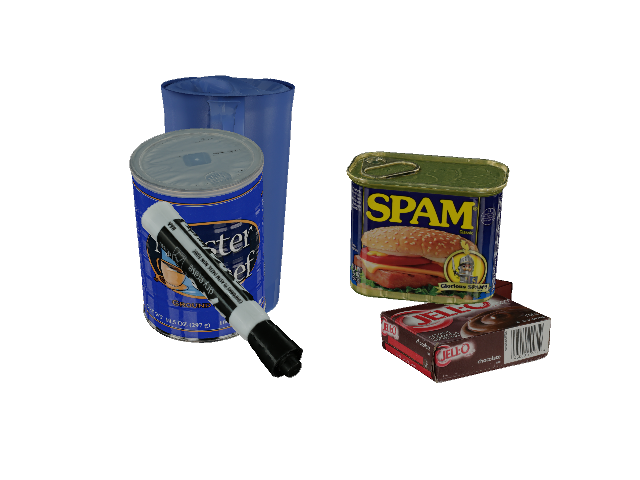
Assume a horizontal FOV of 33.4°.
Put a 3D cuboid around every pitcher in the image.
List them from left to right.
[{"bbox_3d":[-0.095,-0.043,1.086,0.145,0.243,0.148,15,22,40],"label":"pitcher"}]

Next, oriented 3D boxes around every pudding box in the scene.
[{"bbox_3d":[0.119,0.077,0.884,0.113,0.039,0.090,-8,17,-24],"label":"pudding box"}]

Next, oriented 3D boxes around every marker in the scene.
[{"bbox_3d":[-0.049,0.024,0.531,0.121,0.020,0.020,45,26,29],"label":"marker"}]

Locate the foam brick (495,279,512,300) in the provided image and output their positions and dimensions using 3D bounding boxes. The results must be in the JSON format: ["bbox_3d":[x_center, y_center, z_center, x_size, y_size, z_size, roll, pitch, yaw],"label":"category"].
[{"bbox_3d":[0.163,0.080,1.107,0.053,0.078,0.051,12,17,41],"label":"foam brick"}]

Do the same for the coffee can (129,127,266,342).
[{"bbox_3d":[-0.095,-0.005,0.852,0.103,0.140,0.103,0,32,-1],"label":"coffee can"}]

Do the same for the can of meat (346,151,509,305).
[{"bbox_3d":[0.068,-0.008,0.698,0.102,0.084,0.057,5,24,12],"label":"can of meat"}]
